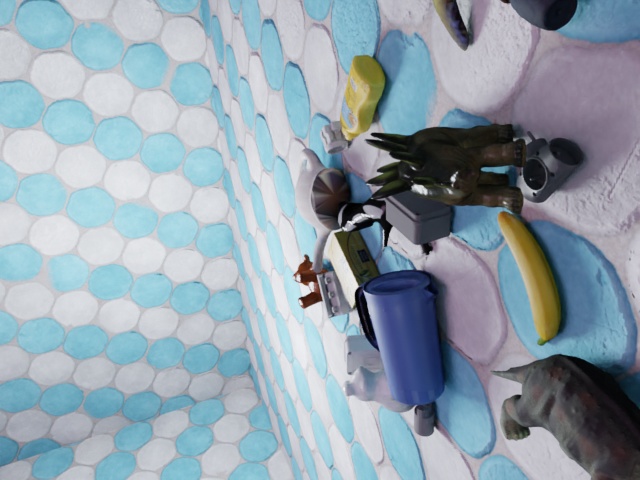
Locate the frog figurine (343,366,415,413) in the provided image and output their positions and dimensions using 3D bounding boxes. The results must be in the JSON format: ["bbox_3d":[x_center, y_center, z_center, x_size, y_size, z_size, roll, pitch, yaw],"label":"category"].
[{"bbox_3d":[0.136,0.326,1.122,0.135,0.160,0.124,133,120,-67],"label":"frog figurine"}]

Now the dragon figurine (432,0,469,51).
[{"bbox_3d":[0.131,-0.492,0.765,0.247,0.122,0.403,-101,-7,-65],"label":"dragon figurine"}]

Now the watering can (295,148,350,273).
[{"bbox_3d":[0.004,-0.067,1.339,0.225,0.104,0.345,-165,64,-69],"label":"watering can"}]
